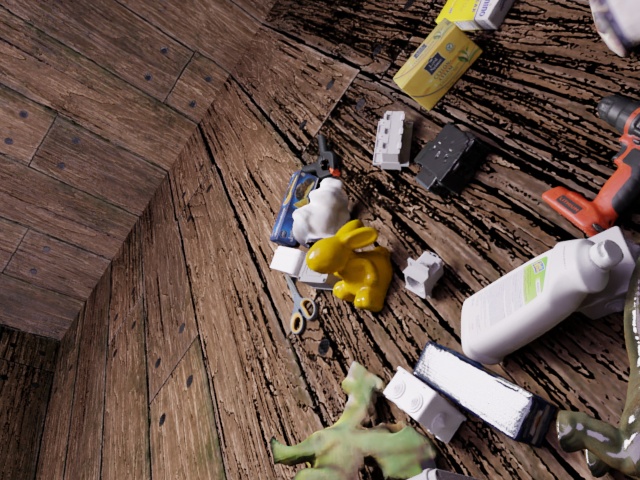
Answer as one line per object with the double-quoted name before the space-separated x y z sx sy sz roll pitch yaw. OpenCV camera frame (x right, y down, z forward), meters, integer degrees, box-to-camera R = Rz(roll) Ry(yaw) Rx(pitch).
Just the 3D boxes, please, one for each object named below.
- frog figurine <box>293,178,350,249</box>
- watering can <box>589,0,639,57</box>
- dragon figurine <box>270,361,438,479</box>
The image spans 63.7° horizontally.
"frog figurine" 0.004 -0.060 1.183 0.137 0.162 0.121 -1 -17 -11
"watering can" 0.514 -0.416 0.768 0.103 0.356 0.221 29 -38 -30
"dragon figurine" 0.055 0.346 0.755 0.242 0.120 0.419 -23 29 10
